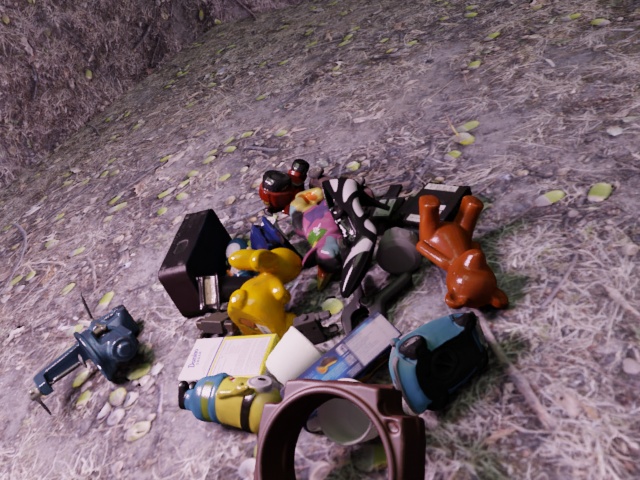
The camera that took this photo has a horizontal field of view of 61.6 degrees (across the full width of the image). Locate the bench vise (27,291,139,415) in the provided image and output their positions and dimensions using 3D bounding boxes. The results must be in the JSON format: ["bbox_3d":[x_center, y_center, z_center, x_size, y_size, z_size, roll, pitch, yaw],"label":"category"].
[{"bbox_3d":[-0.478,0.228,1.085,0.240,0.128,0.224,-38,37,-28],"label":"bench vise"}]

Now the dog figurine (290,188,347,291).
[{"bbox_3d":[-0.002,-0.003,1.089,0.192,0.108,0.219,-3,43,29],"label":"dog figurine"}]

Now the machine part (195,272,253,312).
[{"bbox_3d":[-0.176,0.100,1.082,0.139,0.039,0.084,-8,73,-13],"label":"machine part"}]

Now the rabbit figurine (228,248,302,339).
[{"bbox_3d":[-0.100,0.080,0.994,0.122,0.162,0.173,-2,45,46],"label":"rabbit figurine"}]

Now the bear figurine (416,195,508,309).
[{"bbox_3d":[0.233,0.021,0.885,0.120,0.131,0.196,1,28,-9],"label":"bear figurine"}]

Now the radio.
[{"bbox_3d":[-0.266,0.043,1.176,0.073,0.130,0.230,-14,37,16],"label":"radio"}]

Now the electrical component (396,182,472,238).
[{"bbox_3d":[0.219,-0.051,1.046,0.115,0.058,0.134,13,51,46],"label":"electrical component"}]

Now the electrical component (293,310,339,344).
[{"bbox_3d":[-0.018,0.153,0.929,0.094,0.063,0.021,-19,35,13],"label":"electrical component"}]

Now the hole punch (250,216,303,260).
[{"bbox_3d":[-0.101,0.024,1.115,0.092,0.115,0.142,-38,34,-2],"label":"hole punch"}]

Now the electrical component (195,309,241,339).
[{"bbox_3d":[-0.197,0.169,1.048,0.102,0.045,0.078,-5,12,25],"label":"electrical component"}]

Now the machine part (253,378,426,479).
[{"bbox_3d":[0.020,0.274,0.653,0.201,0.087,0.201,-3,73,30],"label":"machine part"}]

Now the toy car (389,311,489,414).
[{"bbox_3d":[0.158,0.163,0.773,0.162,0.109,0.103,-31,16,-23],"label":"toy car"}]

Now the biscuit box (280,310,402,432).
[{"bbox_3d":[0.035,0.200,0.822,0.203,0.062,0.059,-37,61,-15],"label":"biscuit box"}]

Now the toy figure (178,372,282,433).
[{"bbox_3d":[-0.139,0.257,0.855,0.180,0.089,0.082,-6,7,22],"label":"toy figure"}]

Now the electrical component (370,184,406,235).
[{"bbox_3d":[0.144,-0.062,1.116,0.075,0.047,0.119,-3,40,29],"label":"electrical component"}]

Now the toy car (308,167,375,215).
[{"bbox_3d":[0.045,-0.108,1.206,0.053,0.089,0.202,-38,37,-24],"label":"toy car"}]

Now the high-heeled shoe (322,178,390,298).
[{"bbox_3d":[0.035,-0.016,0.974,0.145,0.086,0.249,19,53,11],"label":"high-heeled shoe"}]

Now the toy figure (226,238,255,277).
[{"bbox_3d":[-0.175,0.055,1.171,0.064,0.058,0.155,-58,29,23],"label":"toy figure"}]

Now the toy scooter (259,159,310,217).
[{"bbox_3d":[-0.084,-0.103,1.235,0.075,0.135,0.184,26,31,15],"label":"toy scooter"}]
